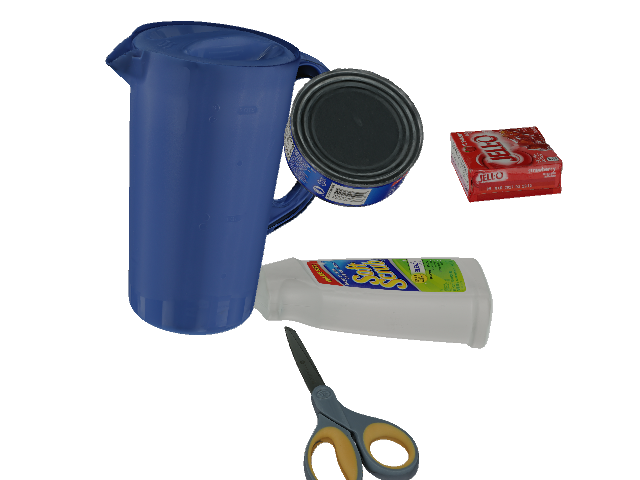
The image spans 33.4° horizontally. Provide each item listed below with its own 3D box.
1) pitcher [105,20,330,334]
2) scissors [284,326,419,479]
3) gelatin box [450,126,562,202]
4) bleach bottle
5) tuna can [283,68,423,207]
[{"bbox_3d":[-0.085,-0.050,0.875,0.149,0.243,0.144,18,26,21],"label":"pitcher"},{"bbox_3d":[0.022,0.131,0.850,0.096,0.016,0.202,-2,35,-2],"label":"scissors"},{"bbox_3d":[0.147,-0.063,0.854,0.073,0.030,0.089,-4,25,-1],"label":"gelatin box"},{"bbox_3d":[0.037,0.058,1.065,0.250,0.068,0.102,1,29,-4],"label":"bleach bottle"},{"bbox_3d":[0.020,-0.065,0.680,0.086,0.086,0.034,0,-25,-13],"label":"tuna can"}]
